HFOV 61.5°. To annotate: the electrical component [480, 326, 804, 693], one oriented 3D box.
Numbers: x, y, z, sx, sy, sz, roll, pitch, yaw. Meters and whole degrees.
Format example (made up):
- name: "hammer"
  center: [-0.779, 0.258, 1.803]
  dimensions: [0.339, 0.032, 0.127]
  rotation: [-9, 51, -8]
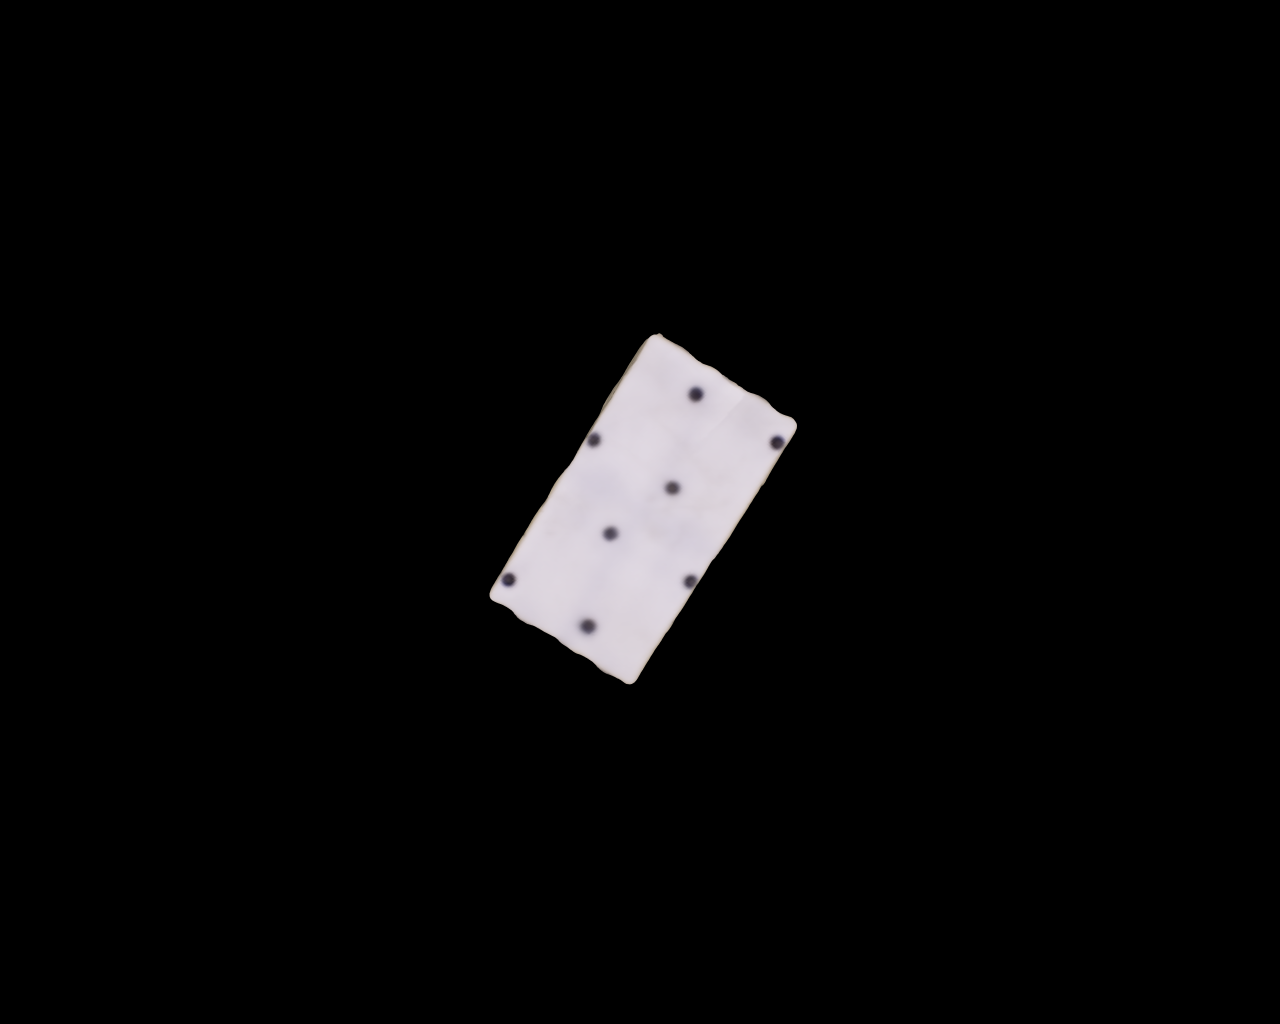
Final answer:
- name: "electrical component"
  center: [0.001, -0.003, 0.650]
  dimensions: [0.105, 0.186, 0.060]
  rotation: [32, 4, -2]
